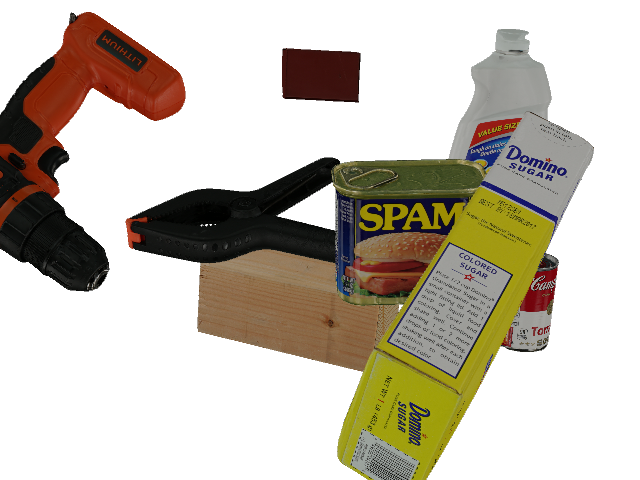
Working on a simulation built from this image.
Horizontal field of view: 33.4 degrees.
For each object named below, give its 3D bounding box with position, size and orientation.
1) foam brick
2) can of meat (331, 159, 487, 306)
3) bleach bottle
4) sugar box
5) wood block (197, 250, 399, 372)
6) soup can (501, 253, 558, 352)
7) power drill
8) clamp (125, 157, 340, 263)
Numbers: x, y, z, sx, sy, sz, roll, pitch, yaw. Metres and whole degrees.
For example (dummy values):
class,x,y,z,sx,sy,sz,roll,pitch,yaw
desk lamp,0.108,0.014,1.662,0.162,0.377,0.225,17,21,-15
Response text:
class,x,y,z,sx,sy,sz,roll,pitch,yaw
foam brick,0.000,-0.170,1.100,0.078,0.051,0.053,2,11,-5
can of meat,0.058,-0.005,0.713,0.102,0.084,0.057,-1,24,-2
bleach bottle,0.162,-0.075,1.022,0.103,0.251,0.068,8,20,13
sugar box,0.071,0.027,0.498,0.048,0.093,0.176,29,51,13
wood block,-0.024,0.069,1.182,0.206,0.091,0.090,12,22,17
soup can,0.232,0.068,1.220,0.068,0.102,0.068,3,18,-1
power drill,-0.187,-0.071,0.792,0.184,0.187,0.057,36,-27,9
clamp,-0.061,-0.023,0.926,0.210,0.036,0.164,-3,32,-4
